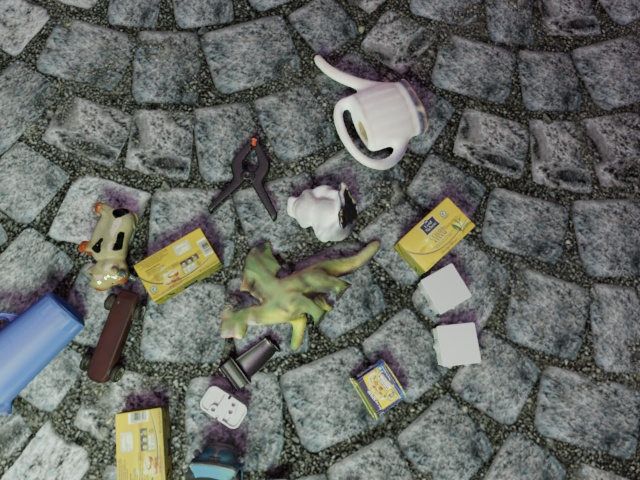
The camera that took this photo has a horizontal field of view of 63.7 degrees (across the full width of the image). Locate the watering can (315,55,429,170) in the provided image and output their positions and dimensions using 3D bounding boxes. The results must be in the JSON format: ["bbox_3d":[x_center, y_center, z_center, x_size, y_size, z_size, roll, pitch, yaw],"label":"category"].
[{"bbox_3d":[0.133,-0.344,1.288,0.225,0.102,0.351,-20,77,-9],"label":"watering can"}]

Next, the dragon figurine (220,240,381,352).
[{"bbox_3d":[-0.063,0.086,1.166,0.244,0.119,0.417,35,59,12],"label":"dragon figurine"}]

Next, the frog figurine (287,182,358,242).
[{"bbox_3d":[0.004,-0.061,1.220,0.159,0.122,0.138,-9,83,31],"label":"frog figurine"}]
